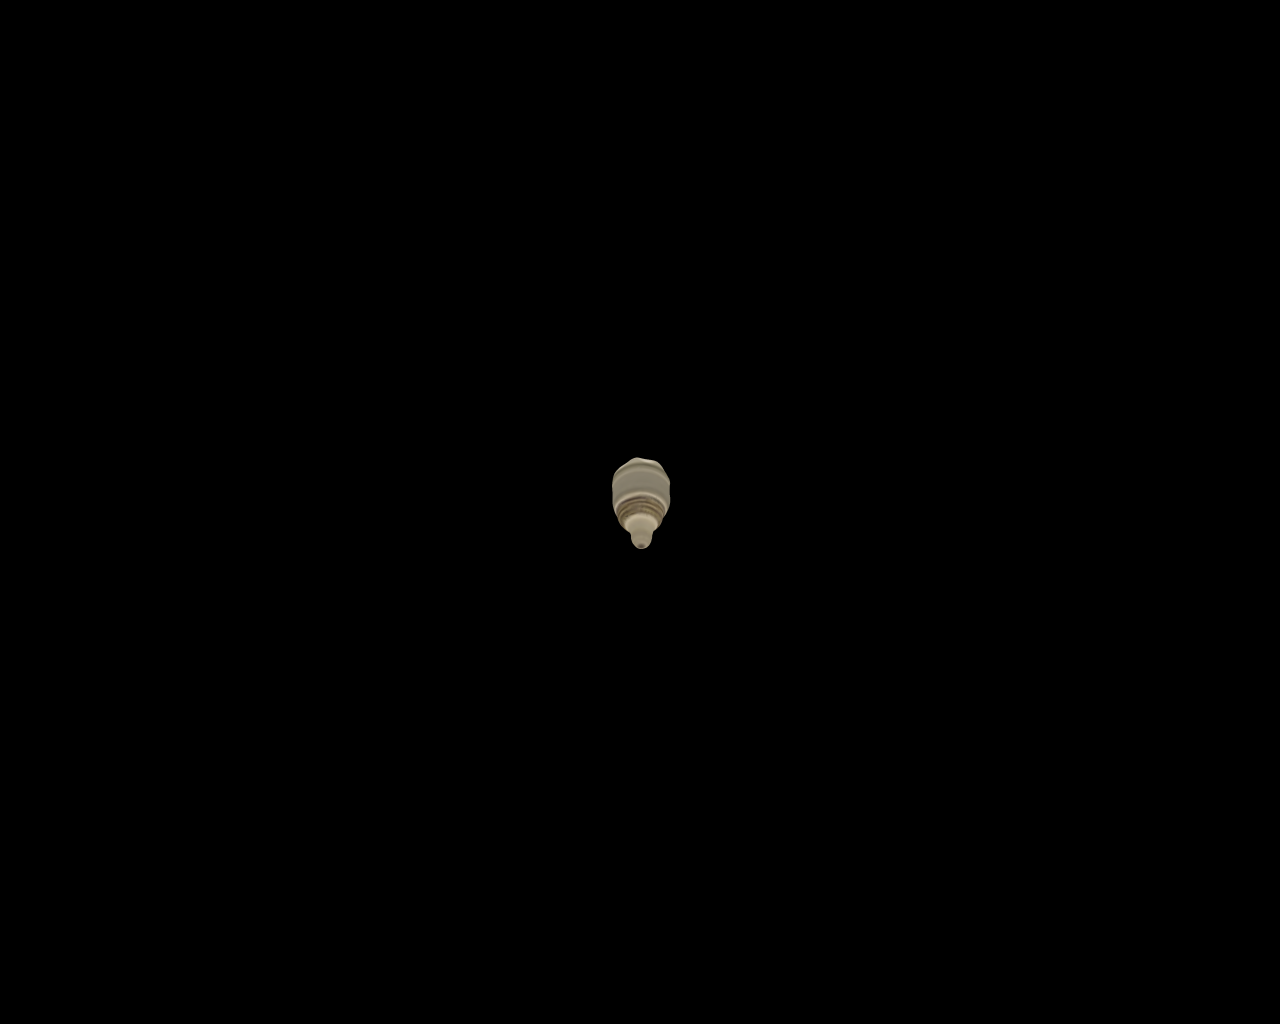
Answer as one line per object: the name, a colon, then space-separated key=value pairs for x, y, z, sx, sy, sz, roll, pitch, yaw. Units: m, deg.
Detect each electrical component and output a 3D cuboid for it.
electrical component: x=0.001 y=-0.003 z=0.650 sx=0.035 sy=0.061 sz=0.035 roll=0 pitch=-41 yaw=0
